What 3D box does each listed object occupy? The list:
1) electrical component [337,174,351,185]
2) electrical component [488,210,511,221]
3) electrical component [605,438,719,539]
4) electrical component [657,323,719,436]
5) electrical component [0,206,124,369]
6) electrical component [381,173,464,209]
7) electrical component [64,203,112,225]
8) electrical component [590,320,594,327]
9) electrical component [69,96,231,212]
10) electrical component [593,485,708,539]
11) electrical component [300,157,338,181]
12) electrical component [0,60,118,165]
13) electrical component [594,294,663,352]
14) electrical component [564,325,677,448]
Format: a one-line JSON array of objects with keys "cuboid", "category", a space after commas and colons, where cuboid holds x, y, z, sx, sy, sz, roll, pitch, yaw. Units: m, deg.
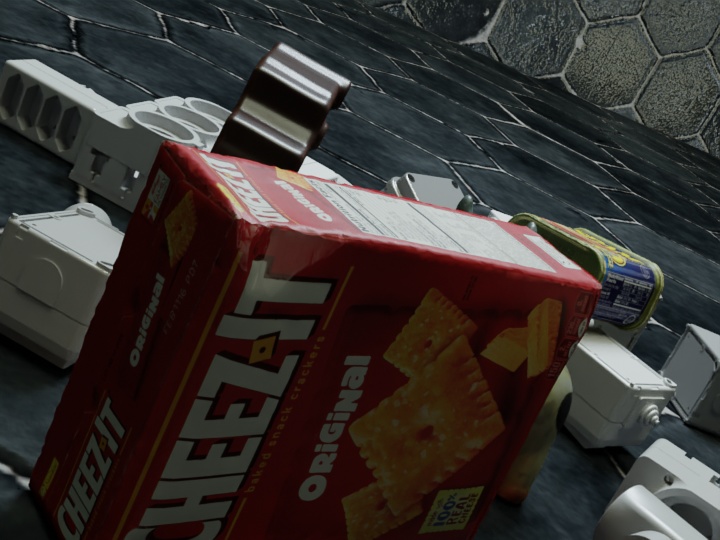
[{"cuboid": [-0.003, -0.042, 0.911, 0.076, 0.047, 0.083, 5, 28, -49], "category": "electrical component"}, {"cuboid": [0.167, -0.012, 1.051, 0.100, 0.048, 0.099, 17, 20, -23], "category": "electrical component"}, {"cuboid": [0.202, 0.152, 0.655, 0.089, 0.050, 0.056, 34, 20, 22], "category": "electrical component"}, {"cuboid": [0.304, 0.094, 0.927, 0.061, 0.061, 0.096, 22, 19, -13], "category": "electrical component"}, {"cuboid": [-0.149, 0.008, 0.572, 0.062, 0.061, 0.096, 28, 11, 8], "category": "electrical component"}, {"cuboid": [0.056, -0.014, 0.828, 0.078, 0.057, 0.113, 2, 57, -51], "category": "electrical component"}, {"cuboid": [-0.171, -0.025, 0.665, 0.035, 0.035, 0.061, 19, 18, -20], "category": "electrical component"}, {"cuboid": [0.139, 0.037, 0.880, 0.056, 0.050, 0.089, 4, 29, -49], "category": "electrical component"}, {"cuboid": [-0.141, -0.089, 0.832, 0.089, 0.061, 0.150, 28, 19, 7], "category": "electrical component"}, {"cuboid": [0.162, 0.161, 0.589, 0.079, 0.043, 0.077, 4, 29, -48], "category": "electrical component"}, {"cuboid": [-0.059, -0.057, 0.853, 0.061, 0.061, 0.096, 30, 19, 13], "category": "electrical component"}, {"cuboid": [-0.227, -0.125, 0.836, 0.083, 0.047, 0.076, 29, 19, 10], "category": "electrical component"}, {"cuboid": [0.206, 0.029, 0.917, 0.062, 0.096, 0.061, 18, 20, -23], "category": "electrical component"}, {"cuboid": [0.173, 0.088, 0.771, 0.062, 0.061, 0.096, 7, 26, -44], "category": "electrical component"}]
